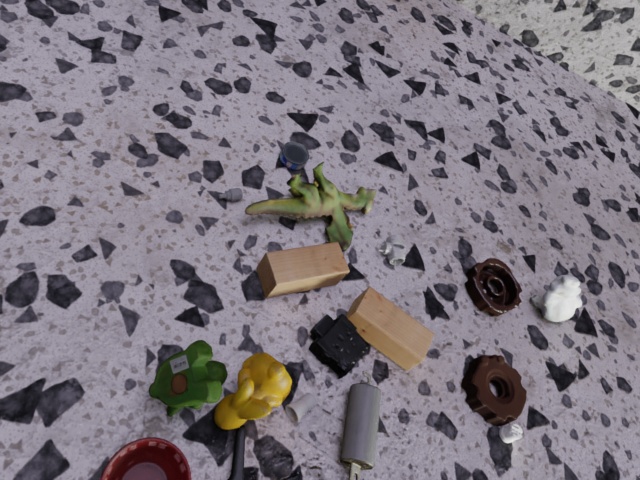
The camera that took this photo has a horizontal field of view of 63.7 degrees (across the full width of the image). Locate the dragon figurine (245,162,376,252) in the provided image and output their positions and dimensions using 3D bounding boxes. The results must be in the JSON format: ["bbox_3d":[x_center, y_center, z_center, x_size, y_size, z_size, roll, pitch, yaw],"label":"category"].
[{"bbox_3d":[0.004,-0.072,1.426,0.416,0.120,0.243,-33,85,-36],"label":"dragon figurine"}]

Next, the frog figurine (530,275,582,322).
[{"bbox_3d":[0.741,0.176,1.567,0.137,0.156,0.125,14,56,-17],"label":"frog figurine"}]
